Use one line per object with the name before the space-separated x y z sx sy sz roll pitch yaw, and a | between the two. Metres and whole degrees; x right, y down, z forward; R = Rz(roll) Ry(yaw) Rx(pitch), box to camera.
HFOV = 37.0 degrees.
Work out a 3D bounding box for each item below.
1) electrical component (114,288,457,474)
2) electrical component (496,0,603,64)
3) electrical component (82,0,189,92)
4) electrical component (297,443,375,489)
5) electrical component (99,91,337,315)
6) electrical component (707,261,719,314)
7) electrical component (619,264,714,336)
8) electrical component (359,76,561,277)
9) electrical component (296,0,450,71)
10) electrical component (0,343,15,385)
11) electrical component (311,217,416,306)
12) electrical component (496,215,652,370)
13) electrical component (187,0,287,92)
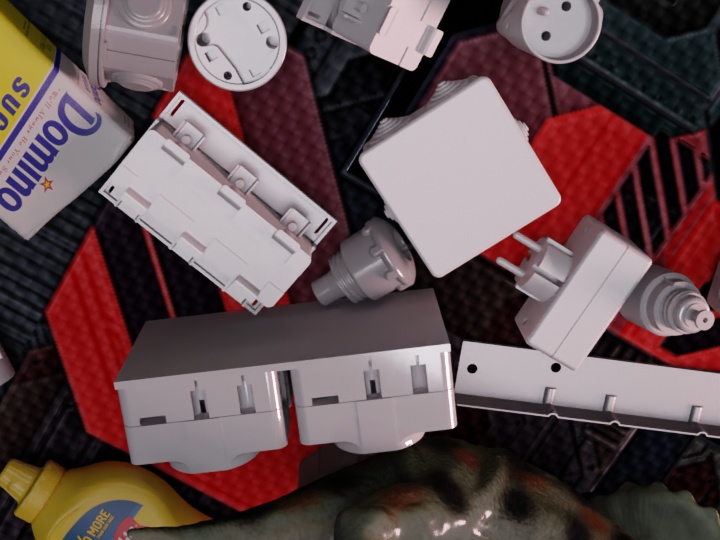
electrical component | -0.041 0.065 0.648 0.186 0.105 0.060 -7 106 1
electrical component | 0.116 -0.156 0.603 0.043 0.077 0.079 32 103 -10
electrical component | -0.124 -0.140 0.602 0.051 0.080 0.080 9 106 -9
electrical component | 0.009 0.137 0.700 0.077 0.047 0.065 -39 103 9
electrical component | -0.085 -0.035 0.640 0.121 0.063 0.078 39 101 -11
electrical component | 0.323 0.000 0.661 0.186 0.060 0.105 12 105 -5
electrical component | 0.189 0.021 0.659 0.040 0.078 0.040 -3 103 -15
electrical component | 0.058 -0.058 0.645 0.100 0.048 0.099 -32 104 8
electrical component | 0.027 -0.178 0.596 0.079 0.063 0.121 12 110 -47
electrical component | -0.250 0.054 0.667 0.055 0.055 0.047 -19 102 4
electrical component | 0.000 0.000 0.663 0.062 0.048 0.048 -30 104 14
electrical component | 0.121 0.004 0.665 0.076 0.047 0.083 30 103 -9
electrical component | -0.069 -0.133 0.621 0.055 0.047 0.055 0 106 -1
